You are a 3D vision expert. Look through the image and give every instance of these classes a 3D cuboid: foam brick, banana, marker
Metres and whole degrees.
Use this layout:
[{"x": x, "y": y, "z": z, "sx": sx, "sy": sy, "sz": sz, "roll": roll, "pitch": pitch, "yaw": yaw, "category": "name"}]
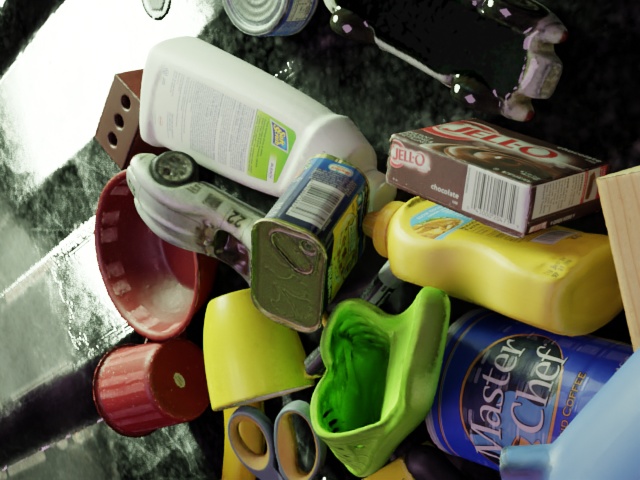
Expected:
[{"x": -0.165, "y": -0.112, "z": 0.986, "sx": 0.053, "sy": 0.051, "sz": 0.078, "roll": 48, "pitch": 131, "yaw": 26, "category": "foam brick"}, {"x": -0.079, "y": 0.158, "z": 0.981, "sx": 0.070, "sy": 0.037, "sz": 0.198, "roll": 18, "pitch": 114, "yaw": 40, "category": "banana"}, {"x": 0.026, "y": 0.063, "z": 0.836, "sx": 0.020, "sy": 0.020, "sz": 0.121, "roll": 50, "pitch": 116, "yaw": 25, "category": "marker"}]

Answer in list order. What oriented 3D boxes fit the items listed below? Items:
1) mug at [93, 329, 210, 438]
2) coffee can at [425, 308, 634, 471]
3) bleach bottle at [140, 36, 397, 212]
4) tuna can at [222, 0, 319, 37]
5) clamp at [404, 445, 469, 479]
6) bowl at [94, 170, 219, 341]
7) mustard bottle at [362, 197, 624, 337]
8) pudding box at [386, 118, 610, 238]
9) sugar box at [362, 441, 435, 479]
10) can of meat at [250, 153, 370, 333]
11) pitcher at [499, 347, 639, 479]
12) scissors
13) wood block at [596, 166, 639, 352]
[{"x": -0.154, "y": 0.128, "z": 1.026, "sx": 0.082, "sy": 0.093, "sz": 0.117, "roll": -18, "pitch": 51, "yaw": 43, "category": "mug"}, {"x": 0.151, "y": 0.107, "z": 0.676, "sx": 0.141, "sy": 0.102, "sz": 0.103, "roll": 12, "pitch": 110, "yaw": 44, "category": "coffee can"}, {"x": -0.043, "y": -0.078, "z": 0.860, "sx": 0.251, "sy": 0.067, "sz": 0.103, "roll": 32, "pitch": 128, "yaw": 33, "category": "bleach bottle"}, {"x": -0.041, "y": -0.204, "z": 0.842, "sx": 0.086, "sy": 0.033, "sz": 0.086, "roll": 15, "pitch": 112, "yaw": 43, "category": "tuna can"}, {"x": 0.139, "y": 0.238, "z": 0.732, "sx": 0.210, "sy": 0.036, "sz": 0.165, "roll": 25, "pitch": 133, "yaw": 15, "category": "clamp"}, {"x": -0.143, "y": 0.010, "z": 0.994, "sx": 0.162, "sy": 0.055, "sz": 0.162, "roll": 15, "pitch": 112, "yaw": 43, "category": "bowl"}, {"x": 0.103, "y": 0.009, "z": 0.704, "sx": 0.192, "sy": 0.096, "sz": 0.058, "roll": 18, "pitch": 117, "yaw": 43, "category": "mustard bottle"}, {"x": 0.113, "y": -0.043, "z": 0.685, "sx": 0.114, "sy": 0.089, "sz": 0.039, "roll": 28, "pitch": 121, "yaw": 38, "category": "pudding box"}, {"x": 0.049, "y": 0.239, "z": 0.863, "sx": 0.177, "sy": 0.048, "sz": 0.093, "roll": -42, "pitch": 71, "yaw": 43, "category": "sugar box"}, {"x": -0.005, "y": 0.001, "z": 0.765, "sx": 0.057, "sy": 0.083, "sz": 0.102, "roll": 21, "pitch": 139, "yaw": 16, "category": "can of meat"}, {"x": 0.209, "y": 0.080, "z": 0.471, "sx": 0.145, "sy": 0.149, "sz": 0.243, "roll": 59, "pitch": 133, "yaw": 38, "category": "pitcher"}, {"x": -0.035, "y": 0.218, "z": 0.887, "sx": 0.096, "sy": 0.016, "sz": 0.202, "roll": 15, "pitch": 116, "yaw": 23, "category": "scissors"}, {"x": 0.232, "y": 0.053, "z": 0.585, "sx": 0.090, "sy": 0.090, "sz": 0.206, "roll": -11, "pitch": 93, "yaw": 47, "category": "wood block"}]
